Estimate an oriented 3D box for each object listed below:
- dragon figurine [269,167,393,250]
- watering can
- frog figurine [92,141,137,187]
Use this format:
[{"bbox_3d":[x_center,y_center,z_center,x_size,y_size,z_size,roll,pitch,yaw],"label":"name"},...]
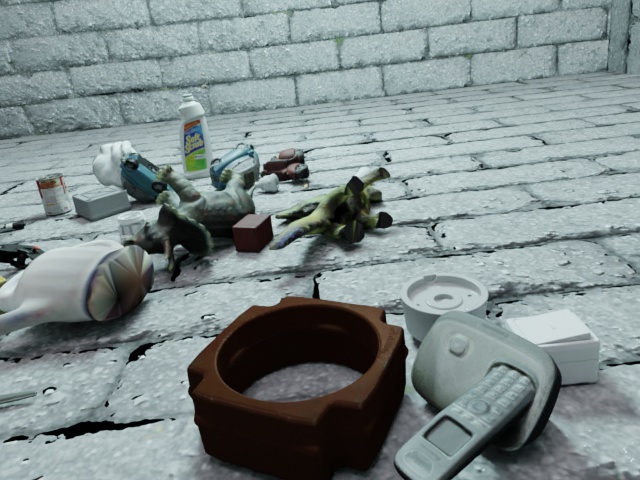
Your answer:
[{"bbox_3d":[0.003,-0.053,1.062,0.414,0.121,0.241,-21,9,-37],"label":"dragon figurine"},{"bbox_3d":[-0.400,0.087,0.782,0.224,0.102,0.354,-1,26,16],"label":"watering can"},{"bbox_3d":[-0.601,-0.221,1.521,0.123,0.138,0.158,-15,-2,-31],"label":"frog figurine"}]
